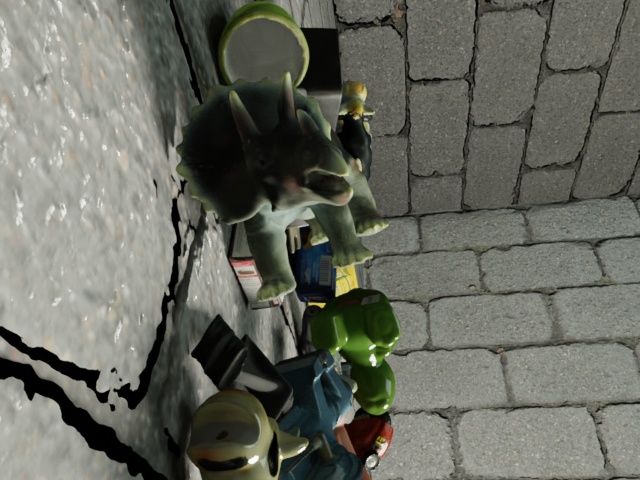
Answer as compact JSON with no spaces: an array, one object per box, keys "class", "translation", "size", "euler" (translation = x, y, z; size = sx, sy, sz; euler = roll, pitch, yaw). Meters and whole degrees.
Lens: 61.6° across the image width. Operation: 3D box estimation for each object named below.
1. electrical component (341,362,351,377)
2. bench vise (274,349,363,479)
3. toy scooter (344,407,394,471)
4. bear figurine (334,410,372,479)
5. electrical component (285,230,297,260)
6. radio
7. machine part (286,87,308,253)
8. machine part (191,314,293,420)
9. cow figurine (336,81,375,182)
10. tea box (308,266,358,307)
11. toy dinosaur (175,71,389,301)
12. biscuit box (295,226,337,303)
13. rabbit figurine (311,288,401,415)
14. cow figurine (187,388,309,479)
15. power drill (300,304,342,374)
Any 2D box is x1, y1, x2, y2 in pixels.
[{"class":"electrical component","translation":[0.049,0.246,1.054],"size":[0.134,0.115,0.058],"euler":[-23,106,-84]},{"class":"bench vise","translation":[0.002,0.250,0.575],"size":[0.240,0.129,0.223],"euler":[68,15,-1]},{"class":"toy scooter","translation":[0.050,0.368,0.913],"size":[0.075,0.184,0.135],"euler":[37,42,-16]},{"class":"bear figurine","translation":[-0.005,0.274,0.710],"size":[0.120,0.132,0.196],"euler":[92,-24,-71]},{"class":"electrical component","translation":[-0.044,-0.016,0.854],"size":[0.063,0.021,0.094],"euler":[-48,133,-81]},{"class":"radio","translation":[-0.015,-0.206,0.828],"size":[0.229,0.073,0.131],"euler":[106,-17,-67]},{"class":"machine part","translation":[-0.046,-0.103,0.682],"size":[0.079,0.079,0.243],"euler":[-65,151,-76]},{"class":"machine part","translation":[-0.063,0.113,0.471],"size":[0.084,0.039,0.138],"euler":[53,-3,30]},{"class":"cow figurine","translation":[0.052,-0.166,0.867],"size":[0.098,0.068,0.167],"euler":[-98,-175,-65]},{"class":"tea box","translation":[0.015,0.061,0.947],"size":[0.169,0.098,0.068],"euler":[71,7,-60]},{"class":"toy dinosaur","translation":[-0.019,-0.071,0.543],"size":[0.405,0.131,0.192],"euler":[-66,138,-74]},{"class":"biscuit box","translation":[-0.002,-0.003,0.849],"size":[0.062,0.059,0.202],"euler":[80,13,-63]},{"class":"rabbit figurine","translation":[0.058,0.165,0.788],"size":[0.159,0.121,0.170],"euler":[-95,173,-81]},{"class":"cow figurine","translation":[-0.055,0.205,0.382],"size":[0.127,0.086,0.195],"euler":[23,60,-75]},{"class":"power drill","translation":[0.000,0.244,0.860],"size":[0.231,0.086,0.207],"euler":[81,0,-49]}]
